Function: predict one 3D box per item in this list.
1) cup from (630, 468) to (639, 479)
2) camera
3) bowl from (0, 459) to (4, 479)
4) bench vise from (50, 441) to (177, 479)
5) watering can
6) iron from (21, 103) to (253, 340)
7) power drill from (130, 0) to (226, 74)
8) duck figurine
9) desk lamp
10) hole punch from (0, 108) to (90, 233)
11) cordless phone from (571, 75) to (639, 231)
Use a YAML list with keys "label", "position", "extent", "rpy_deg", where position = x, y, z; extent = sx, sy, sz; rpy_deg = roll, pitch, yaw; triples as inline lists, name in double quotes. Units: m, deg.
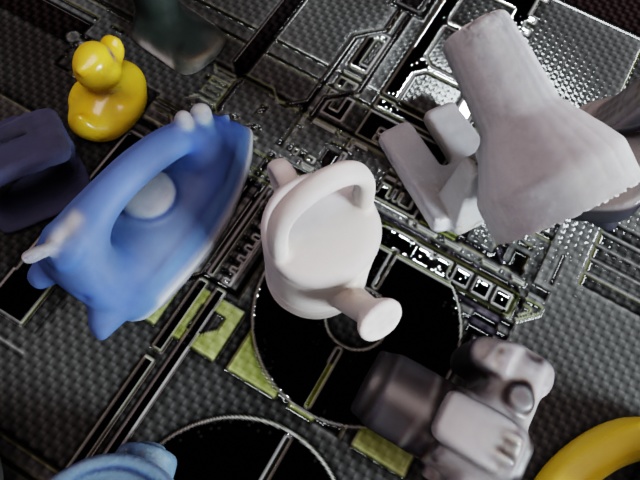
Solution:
- label: "cup"
  position: [0.310, 0.210, 0.464]
  extent: [0.117, 0.095, 0.091]
  rpy_deg: [3, 69, -1]
- label: "camera"
  position: [0.106, 0.135, 0.479]
  extent: [0.136, 0.101, 0.143]
  rpy_deg: [29, 70, 8]
- label: "bowl"
  position: [-0.319, 0.206, 0.443]
  extent: [0.167, 0.075, 0.167]
  rpy_deg: [1, 69, -3]
- label: "bench vise"
  position: [-0.144, 0.236, 0.363]
  extent: [0.121, 0.220, 0.207]
  rpy_deg: [-6, 69, -5]
- label: "watering can"
  position: [0.006, 0.001, 0.475]
  extent: [0.172, 0.194, 0.101]
  rpy_deg: [36, 72, 11]
- label: "iron"
  position: [-0.150, -0.046, 0.513]
  extent: [0.118, 0.141, 0.259]
  rpy_deg: [34, 71, 10]
- label: "power drill"
  position: [-0.154, -0.266, 0.562]
  extent: [0.229, 0.208, 0.076]
  rpy_deg: [35, 71, 10]
- label: "duck figurine"
  position: [-0.224, -0.159, 0.582]
  extent: [0.077, 0.086, 0.104]
  rpy_deg: [19, 69, 5]
- label: "desk lamp"
  position: [0.149, -0.079, 0.503]
  extent: [0.118, 0.213, 0.203]
  rpy_deg: [-27, 72, -12]
- label: "hole punch"
  position: [-0.290, -0.076, 0.544]
  extent: [0.109, 0.091, 0.101]
  rpy_deg: [-28, 73, -13]
- label: "cordless phone"
  position: [0.292, -0.101, 0.534]
  extent: [0.094, 0.185, 0.148]
  rpy_deg: [23, 70, 6]
